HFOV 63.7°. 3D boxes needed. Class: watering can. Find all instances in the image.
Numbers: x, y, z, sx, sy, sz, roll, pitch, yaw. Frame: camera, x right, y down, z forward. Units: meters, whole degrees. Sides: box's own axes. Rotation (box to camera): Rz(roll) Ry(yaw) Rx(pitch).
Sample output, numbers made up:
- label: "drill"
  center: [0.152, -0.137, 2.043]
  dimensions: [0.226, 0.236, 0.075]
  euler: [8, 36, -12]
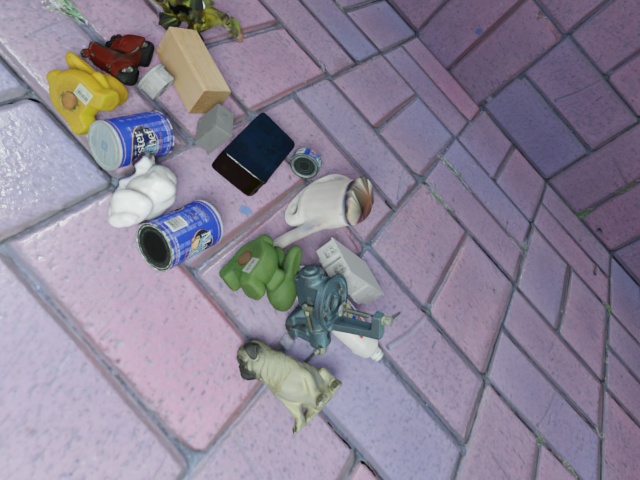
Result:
- label: "watering can"
  center: [0.004, -0.064, 1.262]
  dimensions: [0.355, 0.224, 0.102]
  euler: [-59, 135, -44]

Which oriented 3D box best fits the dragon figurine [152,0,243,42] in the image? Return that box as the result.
- label: "dragon figurine"
  center: [-0.392, -0.685, 1.490]
  dimensions: [0.407, 0.120, 0.248]
  euler: [23, 29, -30]

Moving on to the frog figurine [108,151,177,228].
- label: "frog figurine"
  center: [-0.340, -0.075, 0.995]
  dimensions: [0.120, 0.137, 0.163]
  euler: [55, 9, -40]
